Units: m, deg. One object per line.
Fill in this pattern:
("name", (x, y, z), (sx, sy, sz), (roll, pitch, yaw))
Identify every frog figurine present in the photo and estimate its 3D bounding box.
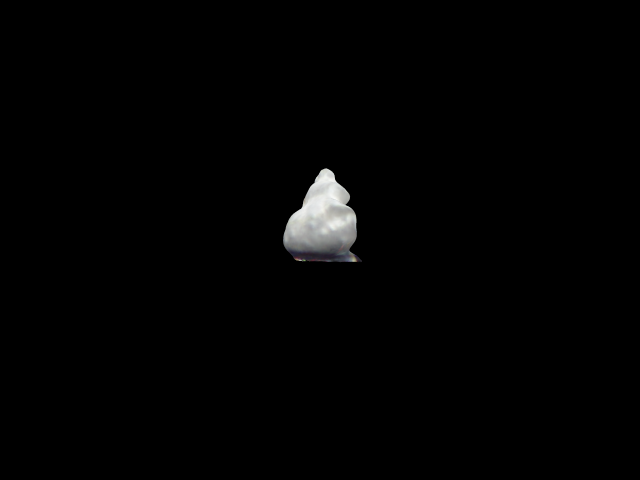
("frog figurine", (0.003, -0.043, 0.850), (0.123, 0.160, 0.137), (3, -5, -33))
